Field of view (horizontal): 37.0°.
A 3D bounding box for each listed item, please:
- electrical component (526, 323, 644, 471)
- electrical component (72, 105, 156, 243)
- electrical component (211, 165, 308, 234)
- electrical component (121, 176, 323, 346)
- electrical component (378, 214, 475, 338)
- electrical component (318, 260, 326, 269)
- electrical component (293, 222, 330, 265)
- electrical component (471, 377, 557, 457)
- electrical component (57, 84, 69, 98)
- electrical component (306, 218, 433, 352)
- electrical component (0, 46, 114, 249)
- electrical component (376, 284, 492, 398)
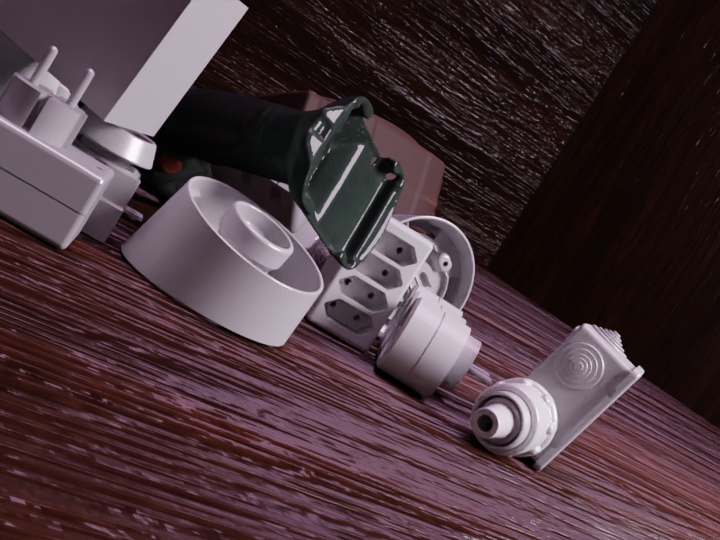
[{"bbox_3d":[0.136,0.080,0.703,0.048,0.099,0.100,47,9,14],"label":"electrical component"},{"bbox_3d":[-0.137,-0.051,0.556,0.066,0.055,0.048,31,6,-17],"label":"electrical component"},{"bbox_3d":[-0.068,-0.074,0.785,0.089,0.050,0.055,33,-31,14],"label":"electrical component"},{"bbox_3d":[-0.071,-0.001,0.567,0.099,0.064,0.099,39,15,-13],"label":"electrical component"},{"bbox_3d":[0.034,0.005,0.802,0.099,0.099,0.064,30,-1,-21],"label":"electrical component"},{"bbox_3d":[-0.007,-0.003,0.905,0.076,0.047,0.083,32,5,3],"label":"electrical component"},{"bbox_3d":[-0.053,-0.052,0.838,0.100,0.099,0.048,33,-32,14],"label":"electrical component"},{"bbox_3d":[0.085,0.088,0.631,0.048,0.048,0.062,35,13,26],"label":"electrical component"},{"bbox_3d":[-0.221,-0.137,0.820,0.048,0.062,0.048,32,5,-3],"label":"electrical component"},{"bbox_3d":[0.000,0.000,0.722,0.047,0.083,0.075,31,5,-16],"label":"electrical component"},{"bbox_3d":[-0.151,-0.065,0.493,0.083,0.075,0.047,31,5,-11],"label":"electrical component"},{"bbox_3d":[0.055,0.054,0.713,0.074,0.052,0.138,32,5,-1],"label":"electrical component"}]
